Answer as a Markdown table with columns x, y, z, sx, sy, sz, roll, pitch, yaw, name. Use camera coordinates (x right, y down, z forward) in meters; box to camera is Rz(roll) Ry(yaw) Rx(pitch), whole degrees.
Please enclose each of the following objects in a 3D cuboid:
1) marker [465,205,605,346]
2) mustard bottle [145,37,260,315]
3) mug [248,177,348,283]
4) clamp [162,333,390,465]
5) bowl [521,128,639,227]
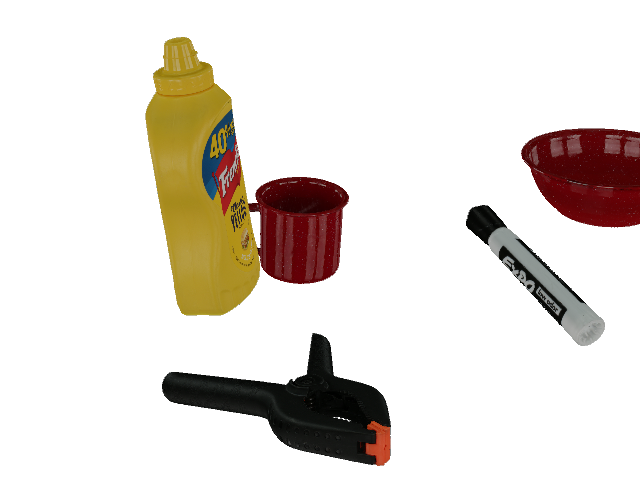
| x | y | z | sx | sy | sz | roll | pitch | yaw | name |
| --- | --- | --- | --- | --- | --- | --- | --- | --- | --- |
| 0.121 | 0.016 | 0.619 | 0.020 | 0.020 | 0.121 | 0 | 34 | -31 | marker |
| -0.086 | -0.049 | 0.761 | 0.058 | 0.191 | 0.096 | 0 | 26 | 16 | mustard bottle |
| -0.032 | -0.009 | 1.076 | 0.117 | 0.081 | 0.093 | 1 | 27 | -2 | mug |
| -0.006 | 0.126 | 0.866 | 0.164 | 0.036 | 0.210 | -17 | 22 | -39 | clamp |
| 0.268 | -0.055 | 0.999 | 0.162 | 0.055 | 0.162 | -1 | 25 | 0 | bowl |
